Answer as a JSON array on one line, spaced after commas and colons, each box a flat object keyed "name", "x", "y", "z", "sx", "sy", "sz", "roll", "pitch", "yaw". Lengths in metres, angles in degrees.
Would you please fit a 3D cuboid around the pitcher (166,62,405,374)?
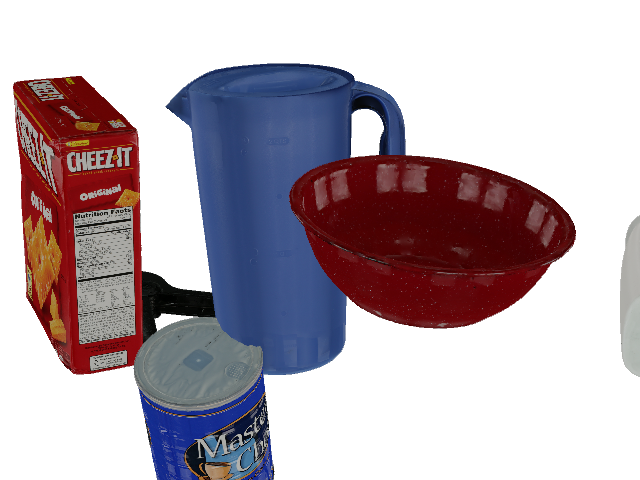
[{"name": "pitcher", "x": -0.025, "y": -0.019, "z": 0.869, "sx": 0.144, "sy": 0.243, "sz": 0.149, "roll": -19, "pitch": 25, "yaw": -37}]

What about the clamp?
[{"name": "clamp", "x": -0.185, "y": 0.067, "z": 1.112, "sx": 0.210, "sy": 0.036, "sz": 0.164, "roll": 15, "pitch": 20, "yaw": 29}]

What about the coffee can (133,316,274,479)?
[{"name": "coffee can", "x": -0.094, "y": 0.149, "z": 0.885, "sx": 0.103, "sy": 0.140, "sz": 0.103, "roll": -2, "pitch": 37, "yaw": 1}]

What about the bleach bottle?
[{"name": "bleach bottle", "x": 0.269, "y": 0.025, "z": 0.766, "sx": 0.103, "sy": 0.068, "sz": 0.250, "roll": 7, "pitch": 20, "yaw": 15}]

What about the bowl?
[{"name": "bowl", "x": 0.060, "y": 0.005, "z": 0.611, "sx": 0.162, "sy": 0.055, "sz": 0.162, "roll": 5, "pitch": 25, "yaw": -2}]

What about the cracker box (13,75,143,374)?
[{"name": "cracker box", "x": -0.212, "y": -0.016, "z": 0.920, "sx": 0.072, "sy": 0.214, "sz": 0.164, "roll": -10, "pitch": 27, "yaw": -26}]
